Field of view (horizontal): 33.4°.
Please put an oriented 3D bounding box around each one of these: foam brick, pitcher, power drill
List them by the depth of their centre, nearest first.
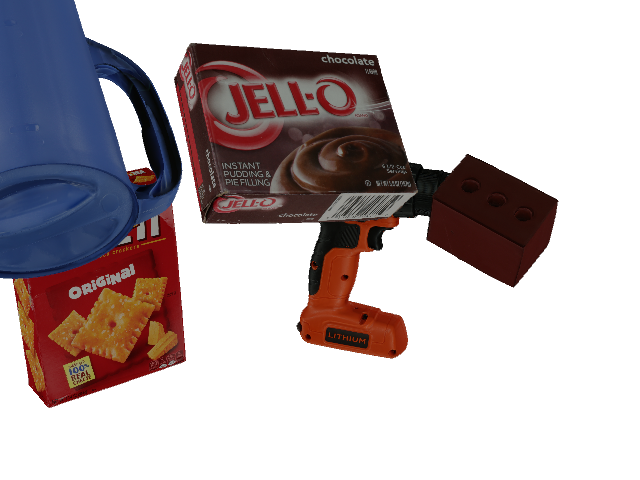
[{"bbox_3d":[-0.206,-0.105,0.759,0.145,0.243,0.149,-27,-30,16],"label":"pitcher"},{"bbox_3d":[0.124,-0.014,0.773,0.078,0.053,0.051,30,-34,20],"label":"foam brick"},{"bbox_3d":[0.051,0.013,1.002,0.185,0.188,0.057,9,20,17],"label":"power drill"}]

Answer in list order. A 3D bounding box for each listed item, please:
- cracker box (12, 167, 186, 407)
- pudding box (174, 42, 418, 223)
[{"bbox_3d":[-0.231,0.048,1.113,0.163,0.214,0.072,-16,26,-30],"label":"cracker box"},{"bbox_3d":[-0.014,-0.056,0.562,0.113,0.090,0.039,0,-27,-28],"label":"pudding box"}]
